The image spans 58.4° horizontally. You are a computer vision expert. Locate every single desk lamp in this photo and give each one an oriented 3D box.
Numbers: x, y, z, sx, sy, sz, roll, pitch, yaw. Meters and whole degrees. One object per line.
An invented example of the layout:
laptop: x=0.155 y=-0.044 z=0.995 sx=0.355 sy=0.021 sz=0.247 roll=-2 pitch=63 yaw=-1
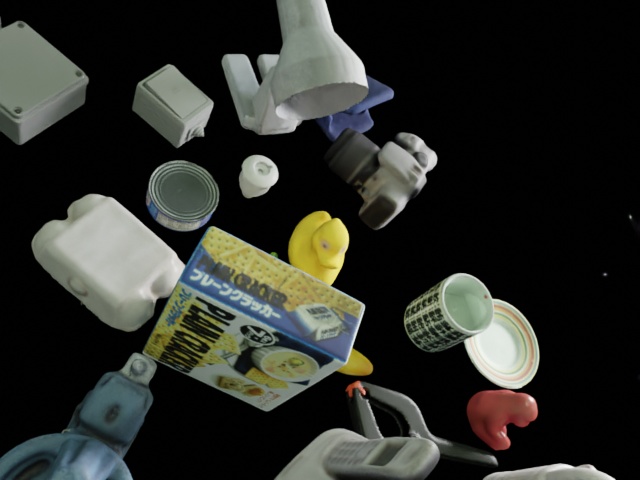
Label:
desk lamp: x=-0.039 y=-0.228 z=0.758 sx=0.118 sy=0.213 sz=0.203 roll=-10 pitch=69 yaw=-30

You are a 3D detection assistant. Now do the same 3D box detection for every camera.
camera: x=0.086 y=-0.113 z=0.827 sx=0.137 sy=0.100 sz=0.143 roll=39 pitch=54 yaw=-3

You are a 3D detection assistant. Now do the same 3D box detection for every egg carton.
egg carton: x=-0.227 y=0.023 z=0.620 sx=0.150 sy=0.069 sz=0.107 roll=41 pitch=54 yaw=-1

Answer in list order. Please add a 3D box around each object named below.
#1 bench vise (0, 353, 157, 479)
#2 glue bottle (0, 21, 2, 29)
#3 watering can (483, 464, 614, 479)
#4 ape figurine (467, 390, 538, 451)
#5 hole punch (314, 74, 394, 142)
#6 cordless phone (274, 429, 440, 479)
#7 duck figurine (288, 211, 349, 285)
bench vise: x=-0.201 y=0.177 z=0.458 sx=0.122 sy=0.219 sz=0.207 roll=15 pitch=59 yaw=-18
glue bottle: x=-0.398 y=-0.289 z=0.639 sx=0.078 sy=0.173 sz=0.037 roll=40 pitch=54 yaw=-2
watering can: x=0.264 y=0.308 z=0.633 sx=0.101 sy=0.193 sz=0.173 roll=39 pitch=54 yaw=-2
ape figurine: x=0.238 y=0.221 z=0.729 sx=0.078 sy=0.092 sz=0.076 roll=-35 pitch=83 yaw=-35
hole punch: x=0.039 y=-0.217 z=0.866 sx=0.109 sy=0.091 sz=0.101 roll=-31 pitch=80 yaw=-35
cordless phone: x=0.027 y=0.245 z=0.556 sx=0.094 sy=0.184 sz=0.148 roll=48 pitch=54 yaw=4
duck figurine: x=0.007 y=0.003 z=0.736 sx=0.078 sy=0.086 sz=0.104 roll=12 pitch=60 yaw=-20
